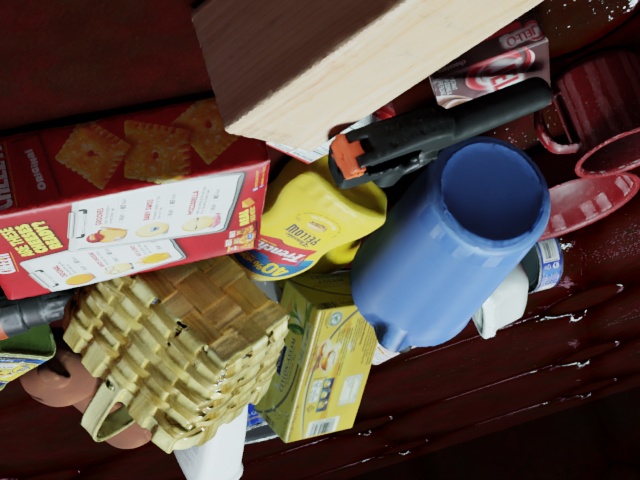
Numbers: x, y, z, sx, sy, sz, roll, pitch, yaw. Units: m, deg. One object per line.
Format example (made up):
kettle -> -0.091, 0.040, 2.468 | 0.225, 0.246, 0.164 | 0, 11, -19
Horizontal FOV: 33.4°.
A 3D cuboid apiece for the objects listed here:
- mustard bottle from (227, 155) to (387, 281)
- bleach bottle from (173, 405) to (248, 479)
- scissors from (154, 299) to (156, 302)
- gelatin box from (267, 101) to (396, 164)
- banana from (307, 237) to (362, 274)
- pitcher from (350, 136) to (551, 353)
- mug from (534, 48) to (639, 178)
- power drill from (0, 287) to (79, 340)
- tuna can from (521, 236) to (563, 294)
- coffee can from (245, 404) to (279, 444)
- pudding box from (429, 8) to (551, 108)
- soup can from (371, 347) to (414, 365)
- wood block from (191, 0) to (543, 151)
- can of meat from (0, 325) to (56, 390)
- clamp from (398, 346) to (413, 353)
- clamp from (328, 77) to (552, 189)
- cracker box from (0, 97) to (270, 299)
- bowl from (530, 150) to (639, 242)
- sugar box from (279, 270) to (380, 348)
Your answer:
mustard bottle -> -0.035, -0.010, 0.979 | 0.096, 0.058, 0.192 | 30, 137, -30
bleach bottle -> -0.114, 0.178, 1.167 | 0.068, 0.103, 0.251 | -19, 149, -26
scissors -> -0.118, 0.065, 1.195 | 0.201, 0.016, 0.096 | 3, 152, -44
gelatin box -> 0.004, -0.097, 0.834 | 0.089, 0.030, 0.073 | -24, 160, 25
banana -> 0.010, -0.001, 1.086 | 0.069, 0.037, 0.198 | -11, 160, -15
pitcher -> 0.120, -0.006, 0.976 | 0.144, 0.149, 0.243 | -14, 163, -17
mug -> 0.238, -0.107, 0.914 | 0.117, 0.081, 0.093 | -14, 160, -9
power drill -> -0.314, 0.050, 0.934 | 0.184, 0.057, 0.187 | -15, 160, -5
tuna can -> 0.250, 0.018, 1.256 | 0.033, 0.086, 0.086 | -12, 160, -18
coffee can -> -0.081, 0.170, 1.321 | 0.102, 0.140, 0.103 | -14, 160, -5
pudding box -> 0.132, -0.129, 0.835 | 0.090, 0.039, 0.113 | -19, 160, 7
soup can -> 0.103, 0.122, 1.445 | 0.102, 0.068, 0.068 | -29, 157, 32
wood block -> 0.031, -0.145, 0.636 | 0.206, 0.091, 0.090 | -31, 157, 34
can of meat -> -0.334, 0.112, 1.088 | 0.084, 0.057, 0.101 | -29, 158, 25
clamp -> 0.127, 0.057, 1.285 | 0.039, 0.120, 0.171 | 6, -165, 29
clamp -> 0.060, -0.066, 0.775 | 0.165, 0.036, 0.209 | -29, 174, 38
cracker box -> -0.152, -0.032, 0.826 | 0.213, 0.072, 0.164 | -12, 159, -11
bowl -> 0.244, -0.054, 1.102 | 0.162, 0.055, 0.162 | -14, 160, -5
sugar box -> -0.009, 0.084, 1.219 | 0.175, 0.093, 0.048 | -4, 158, -34
